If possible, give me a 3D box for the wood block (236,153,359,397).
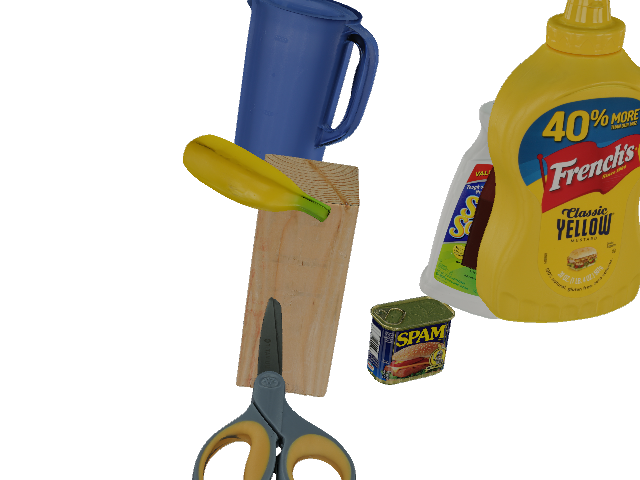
[{"bbox_3d":[-0.023,0.034,1.010,0.090,0.206,0.091,8,27,-3],"label":"wood block"}]

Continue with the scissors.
[{"bbox_3d":[-0.013,0.096,0.624,0.096,0.016,0.201,12,32,10],"label":"scissors"}]

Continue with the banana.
[{"bbox_3d":[-0.068,-0.050,0.804,0.069,0.037,0.198,39,-5,-33],"label":"banana"}]

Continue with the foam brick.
[{"bbox_3d":[0.147,-0.015,0.823,0.053,0.078,0.051,20,48,13],"label":"foam brick"}]

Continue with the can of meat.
[{"bbox_3d":[0.108,0.122,1.304,0.101,0.084,0.057,-8,29,-26],"label":"can of meat"}]

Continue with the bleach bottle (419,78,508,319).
[{"bbox_3d":[0.166,-0.046,1.046,0.103,0.251,0.068,22,38,21],"label":"bleach bottle"}]

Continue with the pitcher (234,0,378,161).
[{"bbox_3d":[-0.029,-0.172,1.296,0.144,0.243,0.149,6,24,-15],"label":"pitcher"}]

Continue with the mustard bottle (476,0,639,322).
[{"bbox_3d":[0.141,-0.049,0.599,0.096,0.192,0.058,-6,27,-10],"label":"mustard bottle"}]
